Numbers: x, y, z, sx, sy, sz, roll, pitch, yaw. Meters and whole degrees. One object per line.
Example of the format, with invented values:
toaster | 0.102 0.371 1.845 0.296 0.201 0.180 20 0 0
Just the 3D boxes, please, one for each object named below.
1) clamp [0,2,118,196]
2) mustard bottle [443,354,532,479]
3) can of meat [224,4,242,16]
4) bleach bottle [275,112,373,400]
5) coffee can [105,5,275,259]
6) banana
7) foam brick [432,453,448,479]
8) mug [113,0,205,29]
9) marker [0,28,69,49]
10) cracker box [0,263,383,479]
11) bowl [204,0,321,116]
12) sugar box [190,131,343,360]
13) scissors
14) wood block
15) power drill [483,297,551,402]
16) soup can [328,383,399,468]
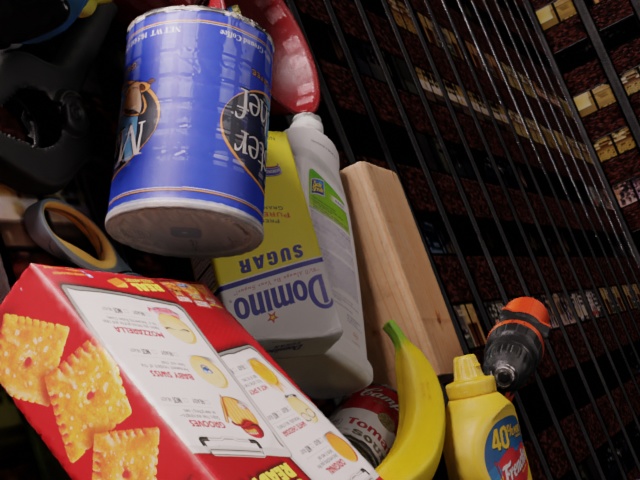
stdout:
clamp | -0.168 -0.072 0.705 0.164 0.036 0.209 69 26 -10
mustard bottle | 0.138 0.188 0.868 0.096 0.058 0.191 -2 78 -56
can of meat | -0.090 -0.133 0.830 0.102 0.084 0.057 70 0 -76
bleach bottle | -0.006 0.001 0.906 0.102 0.068 0.251 39 40 -44
coffee can | -0.085 -0.069 0.711 0.102 0.103 0.140 29 58 -53
banana | 0.066 0.144 0.819 0.069 0.037 0.197 31 31 -13
foam brick | 0.083 0.195 0.919 0.051 0.078 0.053 19 50 -55
mug | -0.138 -0.204 0.823 0.081 0.093 0.117 33 7 -42
marker | -0.200 -0.142 0.733 0.020 0.020 0.121 62 23 -6
cracker box | -0.067 0.111 0.596 0.214 0.072 0.164 45 15 25
bowl | -0.065 -0.177 1.004 0.162 0.055 0.162 46 29 -37
sugar box | -0.050 0.001 0.792 0.093 0.048 0.176 -2 60 -30
scissors | -0.122 0.047 0.711 0.201 0.016 0.096 45 32 -38
wood block | 0.053 0.042 0.992 0.090 0.090 0.206 11 57 -63
power drill | 0.161 0.156 1.002 0.057 0.188 0.184 24 19 13
soup can | 0.031 0.164 0.852 0.068 0.069 0.102 63 24 -4
